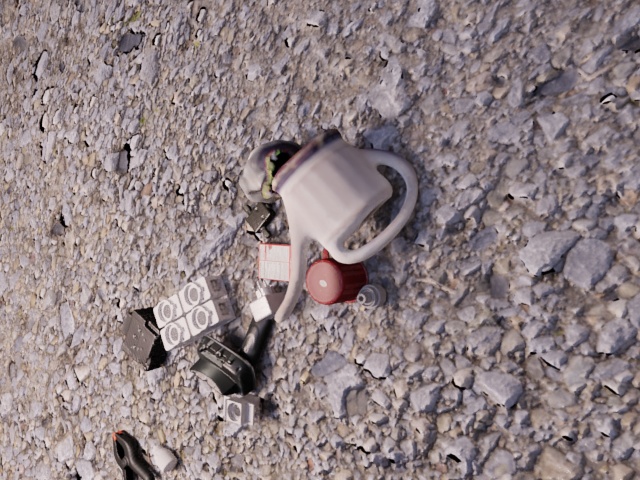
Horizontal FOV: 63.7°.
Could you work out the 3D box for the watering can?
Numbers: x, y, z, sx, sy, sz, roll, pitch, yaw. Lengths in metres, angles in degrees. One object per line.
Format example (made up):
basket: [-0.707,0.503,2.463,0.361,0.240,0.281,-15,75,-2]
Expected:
watering can: [0.003,-0.044,0.875,0.349,0.226,0.103,-41,-11,-7]

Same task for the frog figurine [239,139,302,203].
frog figurine: [-0.097,-0.133,1.008,0.139,0.121,0.160,-41,22,-19]
